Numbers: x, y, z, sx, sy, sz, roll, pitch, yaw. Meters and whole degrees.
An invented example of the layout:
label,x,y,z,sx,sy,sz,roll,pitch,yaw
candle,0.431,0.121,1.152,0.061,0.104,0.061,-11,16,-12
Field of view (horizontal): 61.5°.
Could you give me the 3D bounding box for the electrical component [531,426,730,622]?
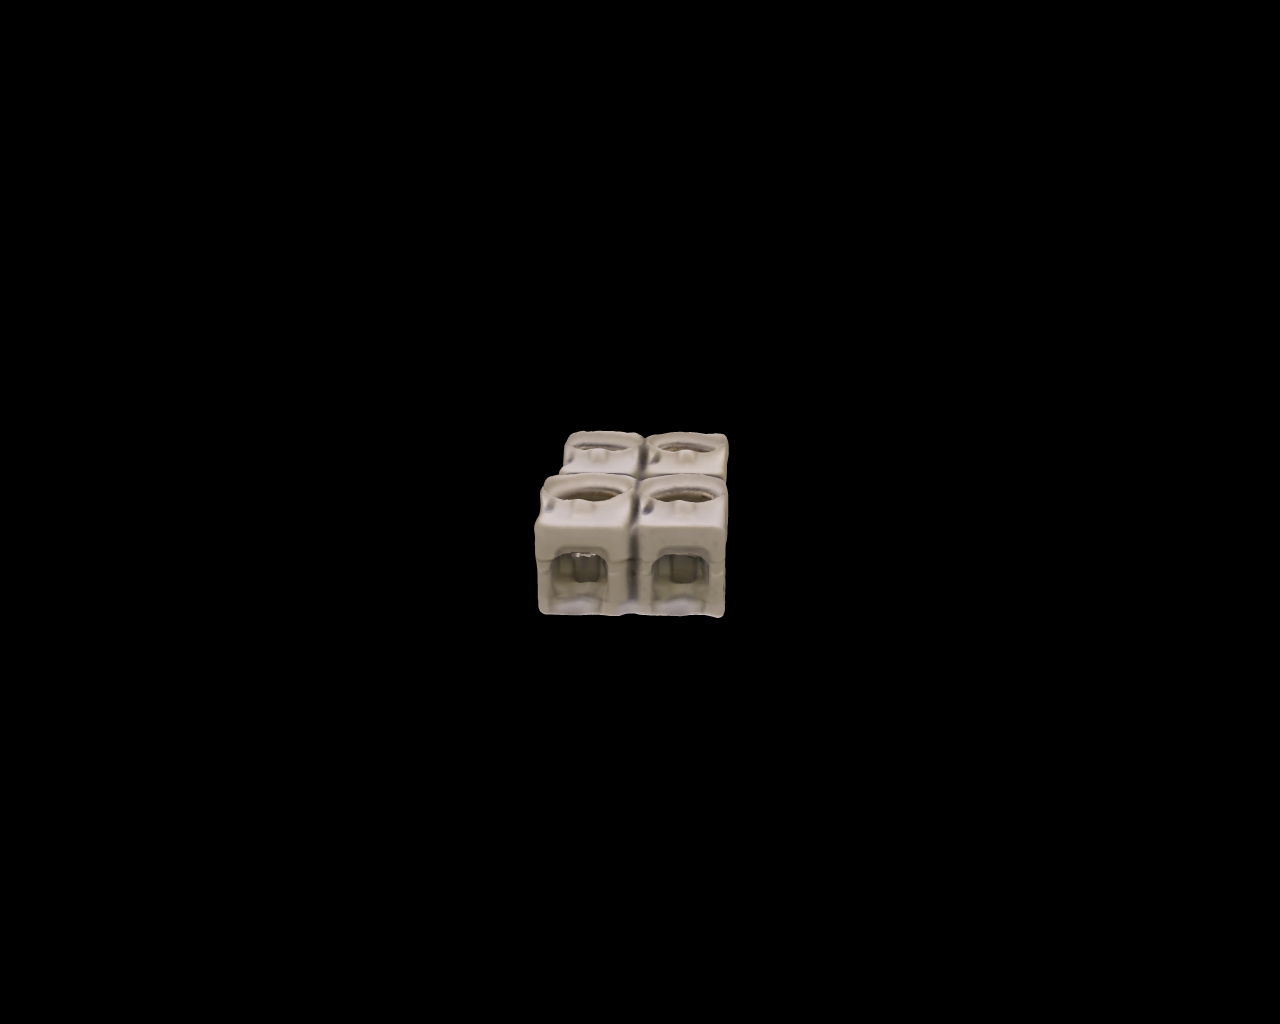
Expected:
label,x,y,z,sx,sy,sz,roll,pitch,yaw
electrical component,0.001,-0.003,0.650,0.105,0.060,0.186,1,20,3
